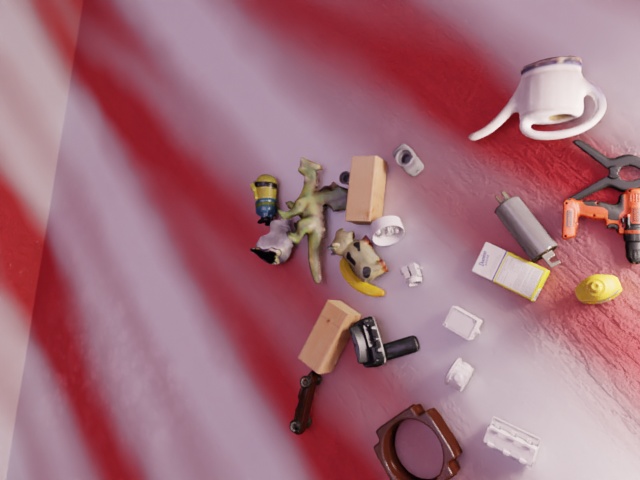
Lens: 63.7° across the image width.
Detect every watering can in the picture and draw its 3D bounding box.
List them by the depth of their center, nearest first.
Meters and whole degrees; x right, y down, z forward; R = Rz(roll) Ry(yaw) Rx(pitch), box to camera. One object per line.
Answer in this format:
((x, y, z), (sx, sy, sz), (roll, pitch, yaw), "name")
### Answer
((0.580, -0.377, 1.400), (0.347, 0.103, 0.226), (0, 79, 30), "watering can")

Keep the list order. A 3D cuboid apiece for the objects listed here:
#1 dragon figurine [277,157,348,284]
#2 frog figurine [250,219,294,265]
((0.005, -0.085, 1.697), (0.241, 0.121, 0.415), (-30, 73, 14), "dragon figurine")
((-0.149, 0.000, 1.781), (0.136, 0.121, 0.163), (-11, 39, 37), "frog figurine")
